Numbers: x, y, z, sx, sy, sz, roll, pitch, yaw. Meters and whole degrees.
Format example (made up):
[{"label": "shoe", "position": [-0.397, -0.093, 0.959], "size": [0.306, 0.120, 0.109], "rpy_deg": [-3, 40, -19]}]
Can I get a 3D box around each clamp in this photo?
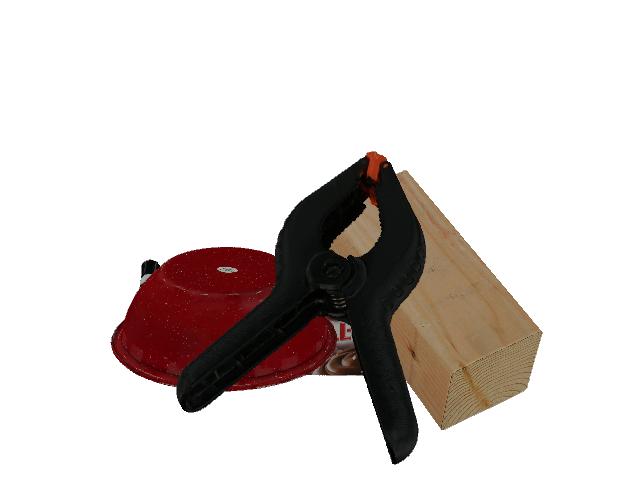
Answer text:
[{"label": "clamp", "position": [0.016, 0.032, 0.542], "size": [0.120, 0.171, 0.039], "rpy_deg": [22, -26, 15]}]

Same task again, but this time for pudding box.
[{"label": "pudding box", "position": [0.022, 0.098, 1.149], "size": [0.113, 0.090, 0.039], "rpy_deg": [1, 25, -11]}]

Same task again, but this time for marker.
[{"label": "marker", "position": [-0.168, 0.057, 1.034], "size": [0.020, 0.020, 0.121], "rpy_deg": [0, 33, -5]}]

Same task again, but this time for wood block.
[{"label": "wood block", "position": [0.090, 0.048, 0.931], "size": [0.090, 0.206, 0.091], "rpy_deg": [-22, -37, -19]}]

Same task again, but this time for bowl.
[{"label": "bowl", "position": [-0.067, 0.046, 0.757], "size": [0.162, 0.055, 0.162], "rpy_deg": [1, 20, -1]}]
